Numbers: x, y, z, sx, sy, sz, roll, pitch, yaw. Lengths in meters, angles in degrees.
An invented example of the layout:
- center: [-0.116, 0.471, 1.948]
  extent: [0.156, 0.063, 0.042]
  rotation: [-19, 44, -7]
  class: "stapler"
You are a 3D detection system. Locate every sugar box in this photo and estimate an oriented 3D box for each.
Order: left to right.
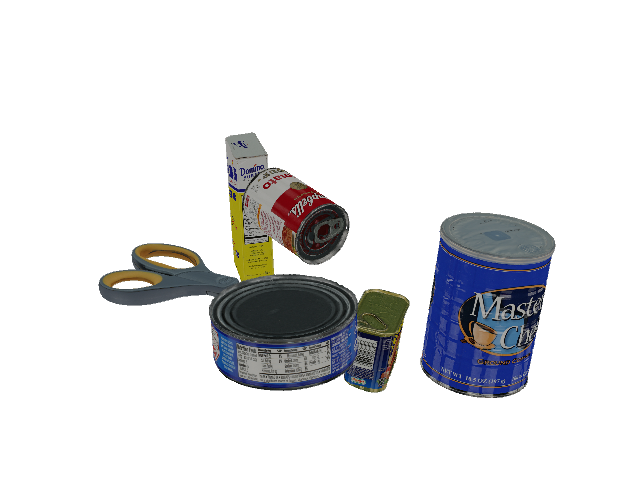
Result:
- center: [-0.089, -0.037, 1.331]
  extent: [0.048, 0.176, 0.093]
  rotation: [-9, 24, -10]
  class: "sugar box"

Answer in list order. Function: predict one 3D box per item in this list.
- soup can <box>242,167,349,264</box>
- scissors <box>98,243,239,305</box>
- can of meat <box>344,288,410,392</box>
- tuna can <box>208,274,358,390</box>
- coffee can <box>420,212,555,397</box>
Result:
- center: [-0.027, -0.027, 1.114]
  extent: [0.068, 0.068, 0.102]
  rotation: [0, 25, -41]
  class: "soup can"
- center: [-0.092, 0.041, 0.815]
  extent: [0.096, 0.016, 0.202]
  rotation: [-25, 32, -37]
  class: "scissors"
- center: [0.065, 0.118, 1.261]
  extent: [0.057, 0.084, 0.102]
  rotation: [14, 26, 10]
  class: "can of meat"
- center: [-0.021, 0.052, 0.617]
  extent: [0.086, 0.034, 0.086]
  rotation: [-2, 23, 1]
  class: "tuna can"
- center: [0.151, 0.058, 0.979]
  extent: [0.103, 0.140, 0.103]
  rotation: [5, 23, -2]
  class: "coffee can"
